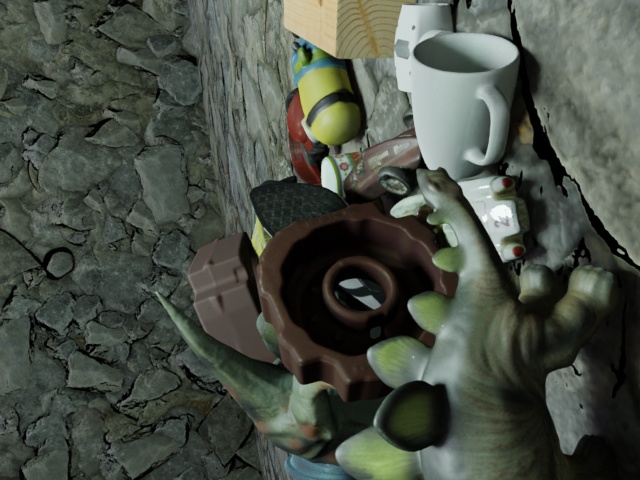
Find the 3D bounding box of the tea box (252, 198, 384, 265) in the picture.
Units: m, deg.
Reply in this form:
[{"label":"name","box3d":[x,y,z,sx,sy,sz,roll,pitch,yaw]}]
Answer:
[{"label":"tea box","box3d":[-0.002,-0.002,0.731,0.098,0.170,0.068,121,138,-64]}]

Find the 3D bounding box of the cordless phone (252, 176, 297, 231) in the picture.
[{"label":"cordless phone","box3d":[-0.034,-0.006,0.893,0.184,0.089,0.146,49,150,33]}]

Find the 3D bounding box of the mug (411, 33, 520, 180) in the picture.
[{"label":"mug","box3d":[0.120,-0.098,0.437,0.110,0.081,0.107,-118,15,-45]}]

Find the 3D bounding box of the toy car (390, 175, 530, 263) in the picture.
[{"label":"toy car","box3d":[0.122,-0.013,0.502,0.202,0.056,0.073,170,91,-74]}]

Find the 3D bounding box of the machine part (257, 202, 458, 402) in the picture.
[{"label":"machine part","box3d":[0.035,0.049,0.461,0.056,0.179,0.179,90,163,-52]}]

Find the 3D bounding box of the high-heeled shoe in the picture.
[{"label":"high-heeled shoe","box3d":[0.025,0.016,0.653,0.249,0.086,0.145,34,169,33]}]

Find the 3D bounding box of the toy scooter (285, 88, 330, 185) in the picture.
[{"label":"toy scooter","box3d":[-0.010,-0.145,0.857,0.183,0.075,0.135,94,160,-49]}]

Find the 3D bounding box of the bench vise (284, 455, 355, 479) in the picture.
[{"label":"bench vise","box3d":[-0.010,0.310,0.742,0.224,0.129,0.240,2,84,49]}]

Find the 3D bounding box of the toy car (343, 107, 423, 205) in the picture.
[{"label":"toy car","box3d":[0.068,-0.081,0.600,0.089,0.053,0.202,-63,8,-14]}]

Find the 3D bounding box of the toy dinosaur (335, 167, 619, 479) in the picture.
[{"label":"toy dinosaur","box3d":[0.124,0.174,0.342,0.105,0.199,0.471,125,130,-75]}]

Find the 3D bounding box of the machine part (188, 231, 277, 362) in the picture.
[{"label":"machine part","box3d":[-0.109,0.100,0.792,0.201,0.087,0.201,-103,-9,-74]}]

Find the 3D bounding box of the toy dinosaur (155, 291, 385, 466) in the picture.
[{"label":"toy dinosaur","box3d":[0.018,0.177,0.545,0.131,0.405,0.192,-72,3,-65]}]

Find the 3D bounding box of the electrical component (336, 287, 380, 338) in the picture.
[{"label":"electrical component","box3d":[0.034,0.123,0.740,0.134,0.115,0.058,-55,26,5]}]

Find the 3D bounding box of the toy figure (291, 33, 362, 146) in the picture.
[{"label":"toy figure","box3d":[0.006,-0.219,0.753,0.089,0.082,0.180,147,115,-75]}]
